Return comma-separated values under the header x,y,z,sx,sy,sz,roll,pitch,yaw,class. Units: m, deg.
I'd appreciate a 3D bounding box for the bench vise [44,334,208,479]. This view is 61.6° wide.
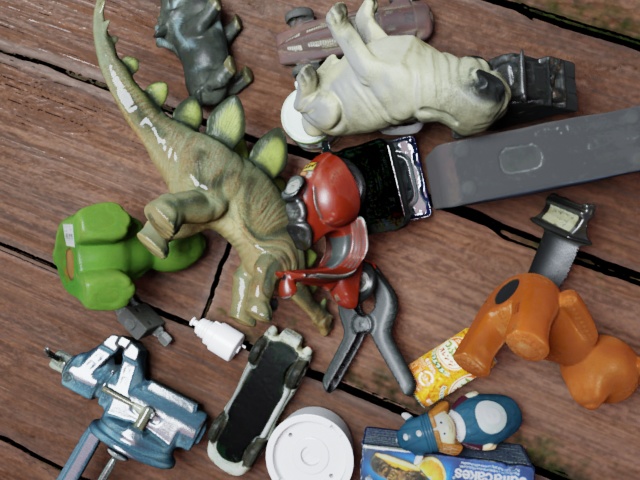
x,y,z,sx,sy,sz,roll,pitch,yaw,class
-0.274,0.249,0.682,0.223,0.129,0.240,31,75,-11,bench vise

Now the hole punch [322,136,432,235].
x,y,z,sx,sy,sz,roll,pitch,yaw,class
0.070,-0.066,0.665,0.116,0.092,0.142,-9,99,39,hole punch

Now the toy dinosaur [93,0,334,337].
x,y,z,sx,sy,sz,roll,pitch,yaw,class
-0.120,-0.059,0.627,0.470,0.105,0.198,49,56,-21,toy dinosaur

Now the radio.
x,y,z,sx,sy,sz,roll,pitch,yaw,class
0.241,-0.089,0.609,0.230,0.131,0.073,-12,90,8,radio

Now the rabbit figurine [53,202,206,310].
x,y,z,sx,sy,sz,roll,pitch,yaw,class
-0.235,0.023,0.682,0.159,0.170,0.121,-13,85,50,rabbit figurine

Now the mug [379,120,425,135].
x,y,z,sx,sy,sz,roll,pitch,yaw,class
0.091,-0.173,0.656,0.107,0.080,0.109,2,68,20,mug

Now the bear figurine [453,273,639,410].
x,y,z,sx,sy,sz,roll,pitch,yaw,class
0.265,0.132,0.589,0.196,0.120,0.132,43,53,-6,bear figurine

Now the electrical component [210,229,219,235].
x,y,z,sx,sy,sz,roll,pitch,yaw,class
-0.160,-0.062,0.717,0.102,0.045,0.078,27,122,10,electrical component

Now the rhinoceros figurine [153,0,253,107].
x,y,z,sx,sy,sz,roll,pitch,yaw,class
-0.162,-0.269,0.706,0.112,0.073,0.190,-21,89,19,rhinoceros figurine

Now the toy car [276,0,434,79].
x,y,z,sx,sy,sz,roll,pitch,yaw,class
0.042,-0.262,0.682,0.202,0.053,0.089,-6,92,7,toy car

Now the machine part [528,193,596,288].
x,y,z,sx,sy,sz,roll,pitch,yaw,class
0.274,0.017,0.638,0.039,0.084,0.138,11,102,-23,machine part

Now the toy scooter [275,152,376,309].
x,y,z,sx,sy,sz,roll,pitch,yaw,class
-0.001,-0.002,0.597,0.075,0.135,0.183,-3,102,47,toy scooter

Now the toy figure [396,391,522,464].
x,y,z,sx,sy,sz,roll,pitch,yaw,class
0.163,0.215,0.630,0.154,0.064,0.057,-4,125,-22,toy figure

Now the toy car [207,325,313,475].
x,y,z,sx,sy,sz,roll,pitch,yaw,class
-0.079,0.206,0.696,0.074,0.056,0.201,28,92,14,toy car

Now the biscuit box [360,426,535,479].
x,y,z,sx,sy,sz,roll,pitch,yaw,class
0.151,0.278,0.655,0.203,0.063,0.059,4,92,9,biscuit box

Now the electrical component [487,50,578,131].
x,y,z,sx,sy,sz,roll,pitch,yaw,class
0.220,-0.165,0.612,0.134,0.115,0.058,-3,91,-35,electrical component

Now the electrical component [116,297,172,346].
x,y,z,sx,sy,sz,roll,pitch,yaw,class
-0.238,0.108,0.715,0.094,0.063,0.021,45,96,5,electrical component

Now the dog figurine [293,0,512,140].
x,y,z,sx,sy,sz,roll,pitch,yaw,class
0.081,-0.141,0.571,0.191,0.121,0.172,39,140,8,dog figurine
